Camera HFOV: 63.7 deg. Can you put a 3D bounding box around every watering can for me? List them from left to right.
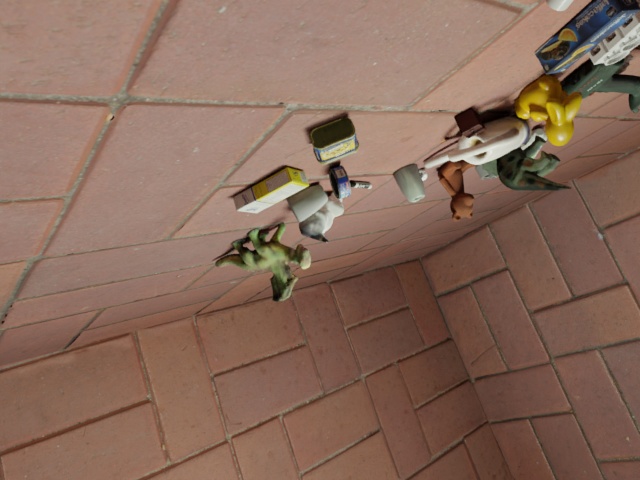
[{"bbox_3d":[0.457,-0.275,1.486,0.226,0.103,0.347,-24,-173,-17],"label":"watering can"}]

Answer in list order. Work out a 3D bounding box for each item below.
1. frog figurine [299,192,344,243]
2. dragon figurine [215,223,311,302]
[{"bbox_3d":[0.005,-0.078,1.557,0.123,0.160,0.137,16,178,15],"label":"frog figurine"},{"bbox_3d":[-0.180,0.094,1.708,0.404,0.245,0.123,-33,167,36],"label":"dragon figurine"}]
